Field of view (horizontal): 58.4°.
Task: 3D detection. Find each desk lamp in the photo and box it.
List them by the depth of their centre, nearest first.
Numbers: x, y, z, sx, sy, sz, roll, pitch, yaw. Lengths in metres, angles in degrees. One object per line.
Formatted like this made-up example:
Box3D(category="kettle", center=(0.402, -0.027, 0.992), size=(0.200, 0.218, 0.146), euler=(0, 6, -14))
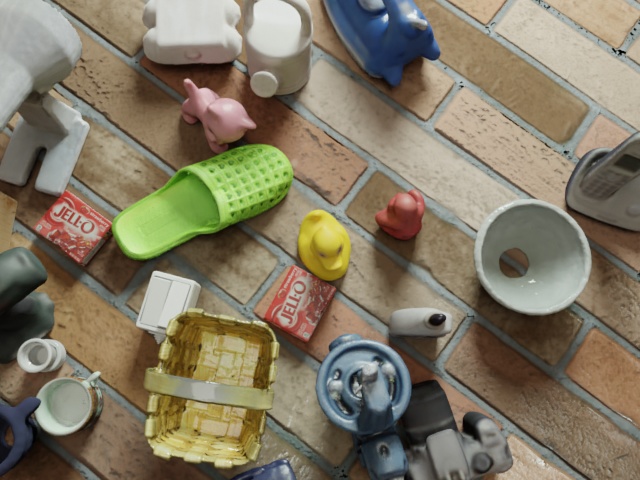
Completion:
Box3D(category="desk lamp", center=(-0.391, -0.188, 0.767), size=(0.118, 0.213, 0.203), euler=(14, 78, 0))

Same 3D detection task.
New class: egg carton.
Box3D(category="egg carton", center=(-0.195, -0.320, 0.877), size=(0.150, 0.069, 0.107), euler=(-4, 79, -4))

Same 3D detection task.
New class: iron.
Box3D(category="iron", center=(0.077, -0.370, 0.865), size=(0.119, 0.141, 0.258), euler=(-36, 82, -9))

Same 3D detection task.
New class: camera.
Box3D(category="camera", center=(0.168, 0.257, 0.765), size=(0.143, 0.101, 0.137), euler=(-17, 80, -6))

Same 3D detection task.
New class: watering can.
Box3D(category="watering can", center=(-0.058, -0.286, 0.814), size=(0.101, 0.194, 0.173), euler=(-9, 79, -4))

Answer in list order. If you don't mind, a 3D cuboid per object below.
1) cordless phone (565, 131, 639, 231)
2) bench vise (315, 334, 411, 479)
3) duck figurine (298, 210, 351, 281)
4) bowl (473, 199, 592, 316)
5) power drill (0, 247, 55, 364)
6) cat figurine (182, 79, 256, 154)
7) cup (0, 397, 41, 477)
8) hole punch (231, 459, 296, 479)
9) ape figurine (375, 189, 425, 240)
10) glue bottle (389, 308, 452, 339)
Box3D(category="cordless phone", center=(0.449, -0.086, 0.806), size=(0.147, 0.185, 0.094), euler=(18, 78, 1))
Box3D(category="bench vise", center=(0.077, 0.212, 0.709), size=(0.121, 0.219, 0.207), euler=(-34, 82, -9))
Box3D(category="duck figurine", center=(0.007, 0.003, 0.815), size=(0.077, 0.086, 0.104), euler=(-16, 80, -6))
Box3D(category="bowl", center=(0.296, 0.029, 0.831), size=(0.167, 0.074, 0.167), euler=(1, 79, -3))
Box3D(category="power drill", center=(-0.428, 0.104, 0.709), size=(0.230, 0.208, 0.075), euler=(-41, 83, -10))
Box3D(category="cat figurine", center=(-0.150, -0.182, 0.827), size=(0.067, 0.117, 0.128), euler=(-44, 84, -10))
Box3D(category="cup", center=(-0.399, 0.245, 0.740), size=(0.118, 0.095, 0.091), euler=(-44, 84, -10))
Box3D(category="hole punch", center=(-0.074, 0.348, 0.739), size=(0.109, 0.091, 0.101), euler=(-21, 80, -7))
Box3D(category="ape figurine", center=(0.120, -0.041, 0.827), size=(0.078, 0.092, 0.076), euler=(-14, 80, -5))
Box3D(category="glue bottle", center=(0.140, 0.109, 0.756), size=(0.078, 0.173, 0.037), euler=(4, 78, -2))
